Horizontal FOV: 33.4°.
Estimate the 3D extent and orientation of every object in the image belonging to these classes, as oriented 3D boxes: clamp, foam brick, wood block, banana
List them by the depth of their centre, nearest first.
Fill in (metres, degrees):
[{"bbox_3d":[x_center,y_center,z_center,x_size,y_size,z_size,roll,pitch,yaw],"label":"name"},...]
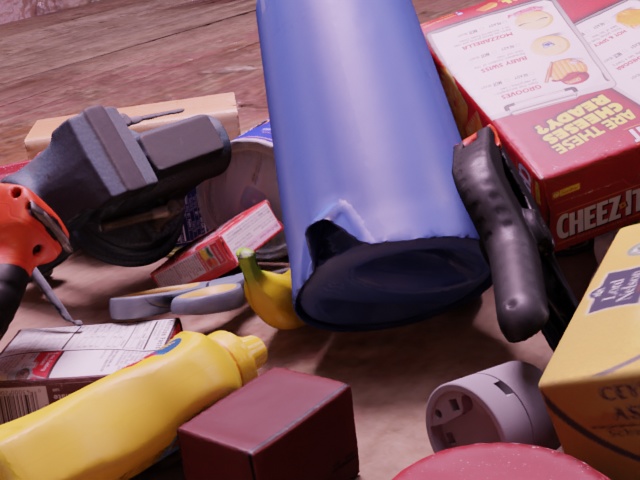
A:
[{"bbox_3d":[-0.024,0.105,0.527,0.051,0.053,0.078,8,23,37],"label":"foam brick"},{"bbox_3d":[0.105,0.003,0.577,0.039,0.171,0.120,-30,-30,14],"label":"clamp"},{"bbox_3d":[-0.008,0.020,0.745,0.037,0.070,0.197,10,16,16],"label":"banana"},{"bbox_3d":[-0.180,-0.085,1.079,0.206,0.090,0.091,-8,20,-3],"label":"wood block"}]

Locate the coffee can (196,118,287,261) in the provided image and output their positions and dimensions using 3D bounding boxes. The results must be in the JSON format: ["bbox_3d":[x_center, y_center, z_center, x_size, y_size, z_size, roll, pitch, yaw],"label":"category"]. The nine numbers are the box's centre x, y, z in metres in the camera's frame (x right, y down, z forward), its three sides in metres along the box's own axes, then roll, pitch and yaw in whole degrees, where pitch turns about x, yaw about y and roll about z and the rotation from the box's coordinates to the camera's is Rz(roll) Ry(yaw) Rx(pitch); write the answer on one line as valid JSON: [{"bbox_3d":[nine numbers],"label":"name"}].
[{"bbox_3d":[-0.029,-0.055,0.913,0.103,0.103,0.140,0,20,22],"label":"coffee can"}]

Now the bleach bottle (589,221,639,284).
[{"bbox_3d":[0.228,-0.006,0.729,0.103,0.068,0.250,-24,13,35],"label":"bleach bottle"}]

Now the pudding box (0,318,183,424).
[{"bbox_3d":[-0.144,0.083,0.658,0.113,0.039,0.090,-3,16,5],"label":"pudding box"}]

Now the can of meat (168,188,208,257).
[{"bbox_3d":[-0.123,-0.042,0.940,0.057,0.084,0.102,-12,19,-11],"label":"can of meat"}]

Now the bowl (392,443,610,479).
[{"bbox_3d":[0.071,0.127,0.424,0.162,0.055,0.162,-6,18,2],"label":"bowl"}]

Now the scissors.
[{"bbox_3d":[-0.049,0.032,0.742,0.201,0.016,0.096,-10,7,-40],"label":"scissors"}]

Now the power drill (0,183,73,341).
[{"bbox_3d":[-0.238,0.055,0.613,0.185,0.057,0.187,5,61,21],"label":"power drill"}]

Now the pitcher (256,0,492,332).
[{"bbox_3d":[0.034,-0.067,0.711,0.145,0.149,0.243,-6,63,-11],"label":"pitcher"}]

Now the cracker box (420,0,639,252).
[{"bbox_3d":[0.176,-0.098,0.725,0.164,0.072,0.214,-20,40,-6],"label":"cracker box"}]

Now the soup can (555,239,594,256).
[{"bbox_3d":[0.177,-0.047,0.814,0.068,0.102,0.068,-7,18,2],"label":"soup can"}]

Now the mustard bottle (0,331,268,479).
[{"bbox_3d":[-0.097,0.093,0.549,0.191,0.058,0.096,-26,-13,-44],"label":"mustard bottle"}]

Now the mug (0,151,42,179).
[{"bbox_3d":[-0.274,-0.029,0.937,0.081,0.093,0.117,-10,-12,9],"label":"mug"}]

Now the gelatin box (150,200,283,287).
[{"bbox_3d":[-0.078,0.007,0.822,0.073,0.030,0.089,-27,8,29],"label":"gelatin box"}]
